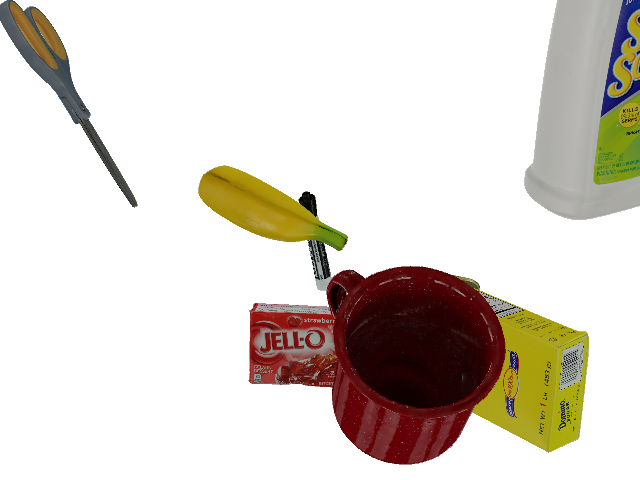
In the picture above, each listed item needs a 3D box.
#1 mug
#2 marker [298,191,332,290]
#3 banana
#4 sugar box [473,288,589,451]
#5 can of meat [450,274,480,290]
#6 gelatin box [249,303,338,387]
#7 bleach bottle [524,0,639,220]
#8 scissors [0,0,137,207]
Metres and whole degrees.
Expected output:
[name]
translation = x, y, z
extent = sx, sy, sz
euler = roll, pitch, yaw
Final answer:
[mug]
translation = 0.042, 0.067, 0.607
extent = 0.093, 0.117, 0.081
euler = -33, -26, -24
[marker]
translation = -0.005, 0.001, 1.193
extent = 0.020, 0.121, 0.020
euler = -9, 28, 5
[banana]
translation = -0.056, -0.027, 0.800
extent = 0.069, 0.037, 0.198
euler = 37, -5, -31
[sugar box]
translation = 0.134, 0.094, 0.878
extent = 0.048, 0.093, 0.176
euler = -14, 24, -40
[can of meat]
translation = 0.158, 0.101, 1.299
extent = 0.057, 0.084, 0.102
euler = 10, 24, 7
[gelatin box]
translation = -0.023, 0.100, 1.013
extent = 0.089, 0.073, 0.030
euler = 2, 13, 5
[bleach bottle]
translation = 0.184, -0.142, 0.656
extent = 0.102, 0.251, 0.068
euler = -15, 32, -20
[scissors]
translation = -0.216, -0.127, 0.941
extent = 0.016, 0.201, 0.096
euler = -28, 26, 10
